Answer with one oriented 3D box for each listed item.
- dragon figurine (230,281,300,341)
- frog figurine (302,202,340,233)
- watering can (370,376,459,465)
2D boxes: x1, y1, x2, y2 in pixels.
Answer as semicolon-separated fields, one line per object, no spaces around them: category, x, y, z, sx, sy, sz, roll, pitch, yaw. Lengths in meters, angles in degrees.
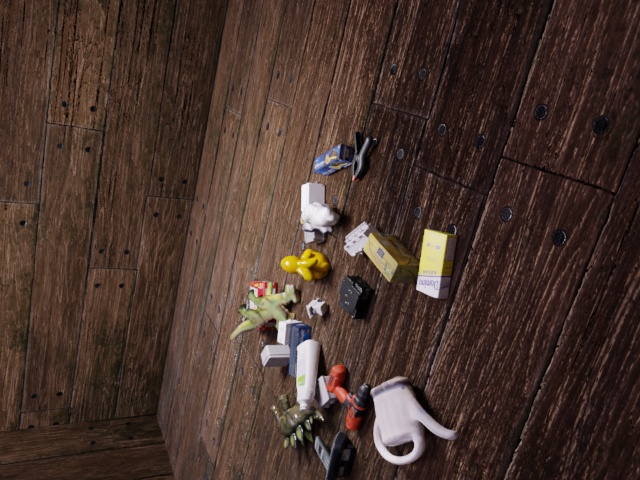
dragon figurine;-0.215;0.334;2.175;0.245;0.405;0.122;39;20;25
frog figurine;0.006;-0.095;1.878;0.137;0.125;0.156;22;-27;-1
watering can;0.243;0.486;1.423;0.104;0.229;0.341;5;-33;-30
